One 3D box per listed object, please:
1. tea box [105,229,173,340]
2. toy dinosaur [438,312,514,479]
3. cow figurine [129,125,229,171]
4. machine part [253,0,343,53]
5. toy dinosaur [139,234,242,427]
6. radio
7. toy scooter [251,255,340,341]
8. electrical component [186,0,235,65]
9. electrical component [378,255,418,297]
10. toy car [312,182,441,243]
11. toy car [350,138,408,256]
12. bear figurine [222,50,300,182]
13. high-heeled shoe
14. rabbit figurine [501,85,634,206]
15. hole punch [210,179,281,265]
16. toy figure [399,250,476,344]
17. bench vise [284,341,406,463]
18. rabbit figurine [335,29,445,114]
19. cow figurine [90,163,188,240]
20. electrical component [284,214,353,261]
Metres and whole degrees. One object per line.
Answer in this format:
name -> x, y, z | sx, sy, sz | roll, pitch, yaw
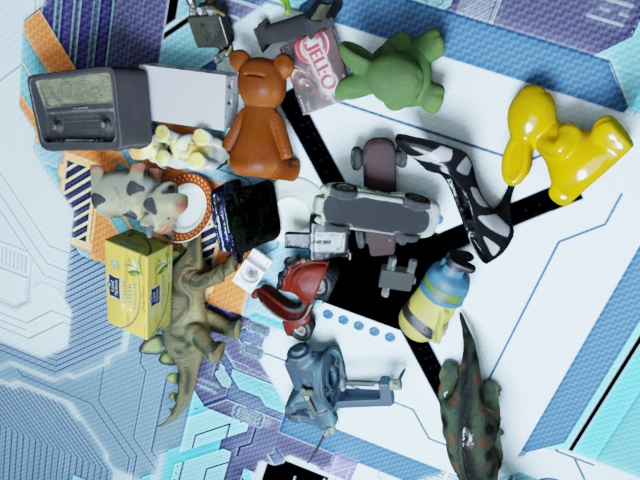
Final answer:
tea box -> -0.317, 0.077, 0.941 | 0.098, 0.068, 0.169 | 17, 117, 21
toy dinosaur -> 0.268, 0.346, 0.936 | 0.131, 0.192, 0.404 | -15, 107, 16
cow figurine -> -0.242, -0.155, 0.930 | 0.168, 0.098, 0.068 | 9, 92, 21
machine part -> -0.034, -0.330, 0.825 | 0.139, 0.084, 0.039 | -7, 138, 25
toy dinosaur -> -0.258, 0.163, 1.039 | 0.199, 0.105, 0.470 | 8, 100, 19
radio -> -0.387, -0.216, 0.904 | 0.230, 0.073, 0.131 | 6, 106, 32
toy scooter -> -0.051, 0.094, 0.981 | 0.135, 0.075, 0.183 | 26, 118, 3
electrical component -> -0.172, -0.334, 0.851 | 0.078, 0.045, 0.102 | 8, 135, 14
electrical component -> 0.137, 0.067, 0.946 | 0.063, 0.021, 0.093 | 9, 127, 2
toy car -> 0.089, -0.045, 0.848 | 0.202, 0.056, 0.073 | 8, 117, -5
toy car -> 0.100, -0.070, 0.895 | 0.089, 0.053, 0.201 | -7, 112, -4
bear figurine -> -0.093, -0.198, 0.874 | 0.120, 0.132, 0.195 | 5, 94, 11
high-heeled shoe -> 0.204, -0.063, 0.842 | 0.249, 0.086, 0.145 | 21, 96, -13
rabbit figurine -> 0.343, -0.146, 0.795 | 0.173, 0.122, 0.162 | 49, 123, 8
hole punch -> -0.142, -0.043, 0.925 | 0.092, 0.116, 0.142 | 12, 116, 39
toy figure -> 0.200, 0.097, 0.920 | 0.089, 0.082, 0.180 | 30, 122, 21
bench vise -> 0.040, 0.288, 1.007 | 0.241, 0.129, 0.223 | -6, 107, 23
rabbit figurine -> 0.103, -0.243, 0.766 | 0.159, 0.170, 0.121 | 10, 111, 9
cow figurine -> -0.319, -0.068, 0.944 | 0.195, 0.085, 0.127 | 4, 89, 24
electrical component -> -0.002, -0.003, 0.931 | 0.119, 0.048, 0.074 | -2, 111, -3
